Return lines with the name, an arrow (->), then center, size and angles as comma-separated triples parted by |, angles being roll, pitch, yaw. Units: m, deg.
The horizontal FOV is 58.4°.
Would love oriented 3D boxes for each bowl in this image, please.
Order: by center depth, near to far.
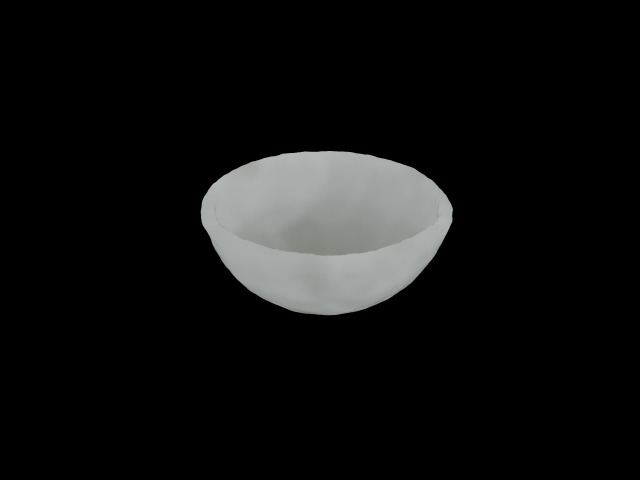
bowl -> 0.004, 0.001, 0.400 | 0.167, 0.075, 0.167 | 0, 31, 0
